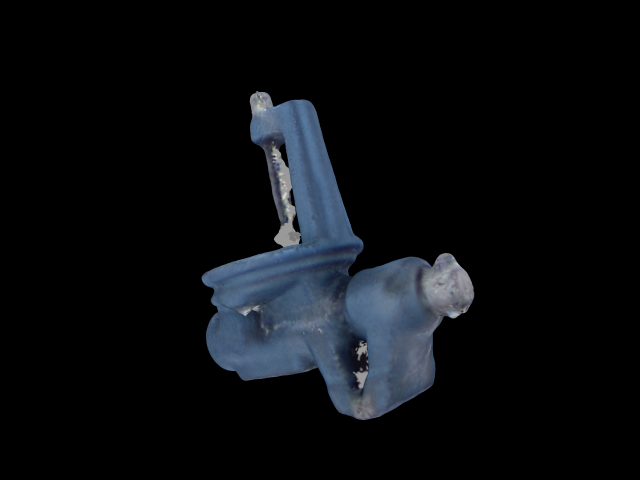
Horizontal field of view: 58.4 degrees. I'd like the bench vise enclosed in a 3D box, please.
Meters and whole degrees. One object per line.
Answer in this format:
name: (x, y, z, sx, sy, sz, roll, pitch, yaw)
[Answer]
bench vise: (0.008, 0.001, 0.411, 0.207, 0.220, 0.122, 1, 4, 19)
